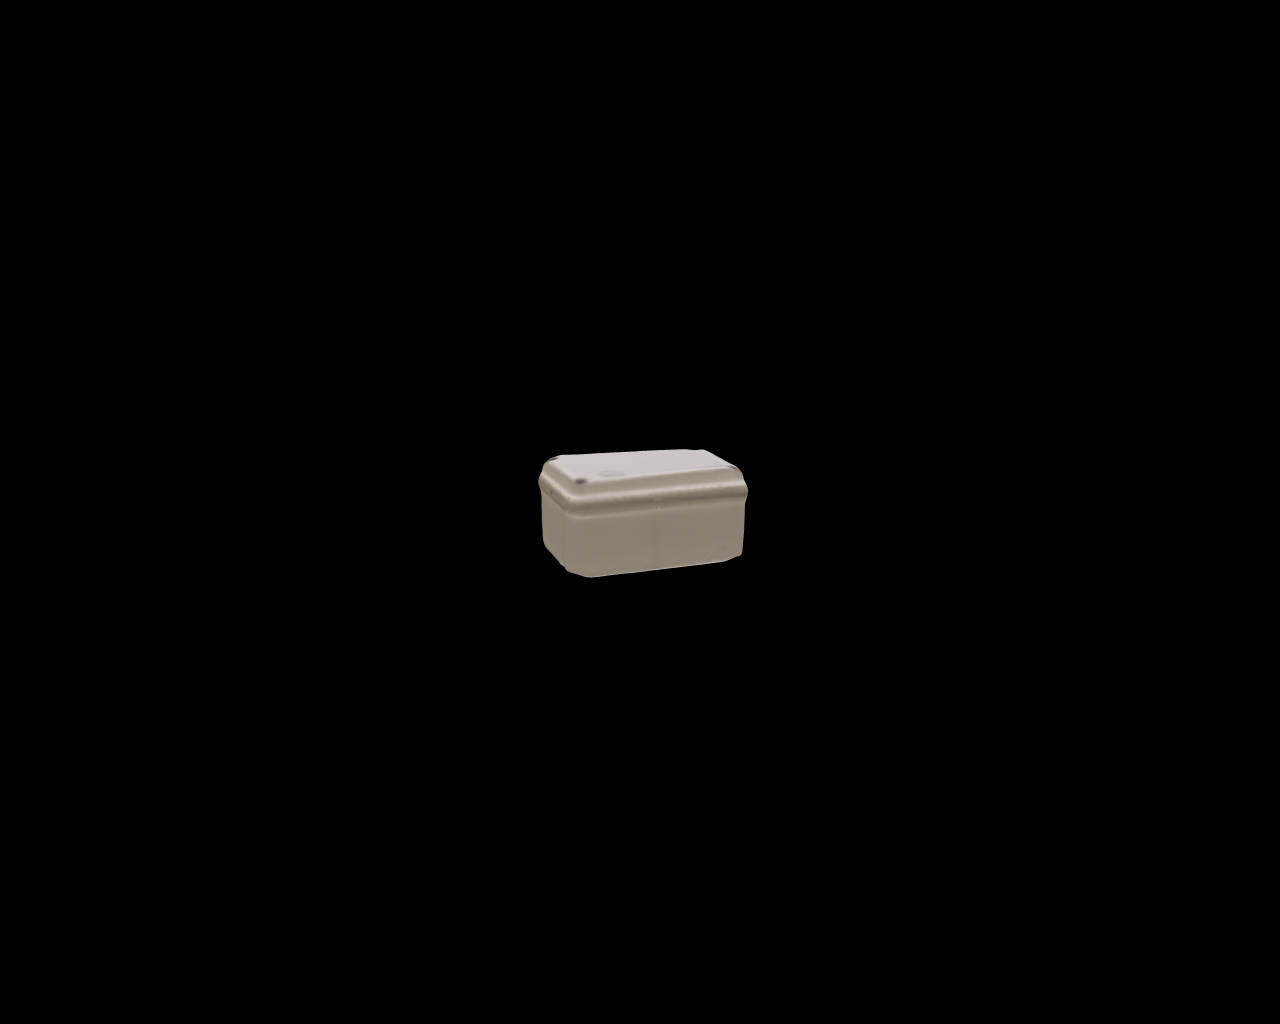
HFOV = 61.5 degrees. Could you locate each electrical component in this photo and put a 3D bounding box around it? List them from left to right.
[{"bbox_3d":[0.001,-0.003,0.650,0.113,0.057,0.078,-5,16,-18],"label":"electrical component"}]
